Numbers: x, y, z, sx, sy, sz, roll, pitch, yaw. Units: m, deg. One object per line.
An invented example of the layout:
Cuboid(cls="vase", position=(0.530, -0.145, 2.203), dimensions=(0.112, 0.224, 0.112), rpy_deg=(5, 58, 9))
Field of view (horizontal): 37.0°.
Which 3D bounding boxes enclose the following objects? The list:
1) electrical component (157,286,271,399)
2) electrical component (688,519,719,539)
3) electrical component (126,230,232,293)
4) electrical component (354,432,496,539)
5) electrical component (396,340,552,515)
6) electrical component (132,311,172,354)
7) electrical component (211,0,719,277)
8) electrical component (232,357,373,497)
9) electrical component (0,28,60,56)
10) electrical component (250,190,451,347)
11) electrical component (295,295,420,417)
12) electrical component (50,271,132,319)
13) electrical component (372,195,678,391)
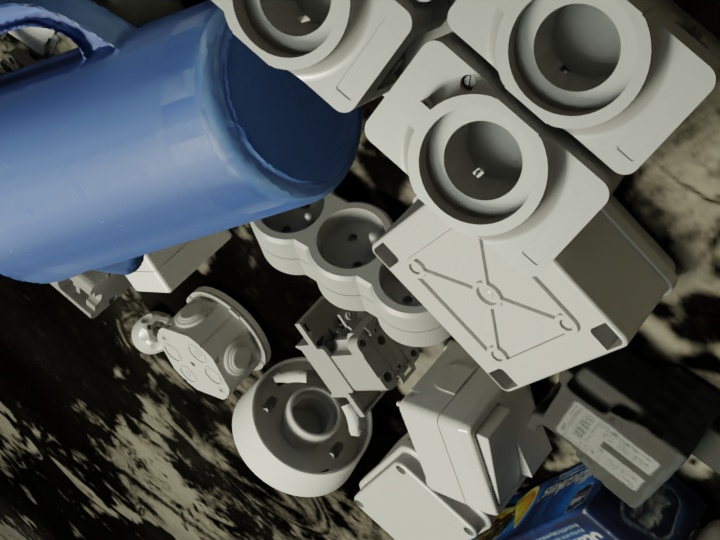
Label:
Cuboid(cls="electrical component", position=(-0.113, 0.057, 0.834), dimensions=(0.080, 0.051, 0.080), rpy_deg=(30, 147, 22))
Cuboid(cls="electrical component", position=(0.206, 0.189, 0.613), dimensions=(0.059, 0.053, 0.095), rpy_deg=(28, 146, 26))
Cuboid(cls="electrical component", position=(-0.141, -0.034, 0.742), dimensions=(0.047, 0.065, 0.076), rpy_deg=(1, 129, 50))
Cuboid(cls="electrical component", position=(0.052, 0.150, 0.747), dimensions=(0.078, 0.057, 0.113), rpy_deg=(42, 150, 4))
Cuboid(cls="electrical component", position=(0.074, 0.101, 0.654), dimensions=(0.061, 0.061, 0.096), rpy_deg=(16, 139, 39))
Cuboid(cls="electrical component", position=(-0.182, 0.056, 0.934), dimensions=(0.035, 0.035, 0.061), rpy_deg=(49, 152, -8))
Cuboid(cls="electrical component", position=(0.034, -0.099, 0.415), dimensions=(0.186, 0.060, 0.105), rpy_deg=(42, 119, 5))
Cuboid(cls="electrical component", position=(-0.041, 0.113, 0.777), dimensions=(0.099, 0.099, 0.064), rpy_deg=(41, 144, 5))
Cuboid(cls="electrical component", position=(-0.183, -0.176, 0.614), dimensions=(0.063, 0.078, 0.121), rpy_deg=(34, 153, -16))
Cuboid(cls="electrical component", position=(0.000, 0.000, 0.630), dimensions=(0.138, 0.052, 0.073), rpy_deg=(30, 160, 23))
Cuboid(cls="electrical component", position=(0.000, 0.053, 0.703), dimensions=(0.064, 0.042, 0.081), rpy_deg=(-8, 123, 51))
Cuboid(cls="electrical component", position=(-0.186, -0.019, 0.790), dimensions=(0.056, 0.089, 0.050), rpy_deg=(38, 149, 10))
Cuboid(cls="electrical component", position=(0.077, -0.005, 0.526), dimensions=(0.108, 0.056, 0.109), rpy_deg=(47, 150, -4))
